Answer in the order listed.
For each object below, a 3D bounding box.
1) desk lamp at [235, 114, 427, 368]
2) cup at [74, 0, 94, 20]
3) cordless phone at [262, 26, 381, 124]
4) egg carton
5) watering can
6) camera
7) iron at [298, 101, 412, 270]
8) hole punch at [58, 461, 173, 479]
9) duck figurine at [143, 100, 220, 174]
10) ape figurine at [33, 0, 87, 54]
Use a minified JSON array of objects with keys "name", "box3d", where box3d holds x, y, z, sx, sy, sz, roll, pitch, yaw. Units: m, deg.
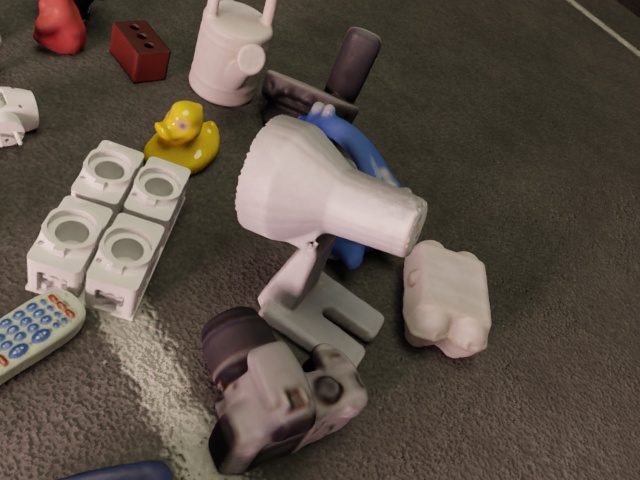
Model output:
[{"name":"desk lamp","box3d":[0.005,0.002,0.590,0.203,0.213,0.118,34,45,6]},{"name":"cup","box3d":[-0.349,-0.360,0.827,0.117,0.095,0.092,40,46,11]},{"name":"cordless phone","box3d":[0.000,-0.238,0.823,0.148,0.185,0.094,19,45,-9]},{"name":"egg carton","box3d":[0.151,0.069,0.704,0.107,0.069,0.150,18,45,-11]},{"name":"watering can","box3d":[-0.114,-0.290,0.807,0.101,0.194,0.172,-21,62,-38]},{"name":"camera","box3d":[-0.043,0.124,0.538,0.143,0.100,0.136,-11,57,-33]},{"name":"iron","box3d":[0.022,-0.094,0.735,0.119,0.141,0.258,-15,59,-35]},{"name":"hole punch","box3d":[-0.153,0.221,0.405,0.109,0.091,0.101,-3,52,-28]},{"name":"duck figurine","box3d":[-0.168,-0.137,0.721,0.077,0.086,0.105,45,47,17]},{"name":"ape figurine","box3d":[-0.356,-0.306,0.777,0.076,0.092,0.078,31,45,3]}]
